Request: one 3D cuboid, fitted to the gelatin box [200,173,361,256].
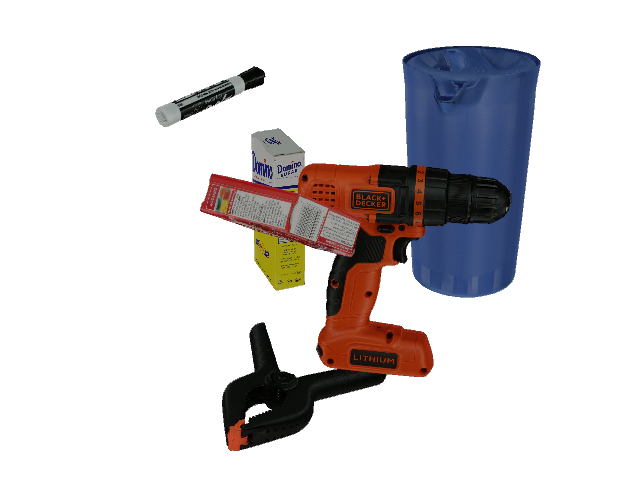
[{"bbox_3d":[-0.025,-0.016,0.718,0.073,0.030,0.089,15,-3,31],"label":"gelatin box"}]

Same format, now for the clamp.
[{"bbox_3d":[-0.030,0.156,1.111,0.165,0.036,0.209,12,26,15],"label":"clamp"}]

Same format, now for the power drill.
[{"bbox_3d":[0.069,0.024,0.944,0.184,0.188,0.057,5,17,8],"label":"power drill"}]

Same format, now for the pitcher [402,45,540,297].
[{"bbox_3d":[0.153,-0.074,1.091,0.149,0.243,0.145,-10,25,-20],"label":"pitcher"}]

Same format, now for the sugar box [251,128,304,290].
[{"bbox_3d":[-0.052,-0.038,1.299,0.048,0.176,0.093,-11,26,-18],"label":"sugar box"}]

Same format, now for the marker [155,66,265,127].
[{"bbox_3d":[-0.099,-0.135,0.987,0.120,0.020,0.020,-30,18,-34],"label":"marker"}]
